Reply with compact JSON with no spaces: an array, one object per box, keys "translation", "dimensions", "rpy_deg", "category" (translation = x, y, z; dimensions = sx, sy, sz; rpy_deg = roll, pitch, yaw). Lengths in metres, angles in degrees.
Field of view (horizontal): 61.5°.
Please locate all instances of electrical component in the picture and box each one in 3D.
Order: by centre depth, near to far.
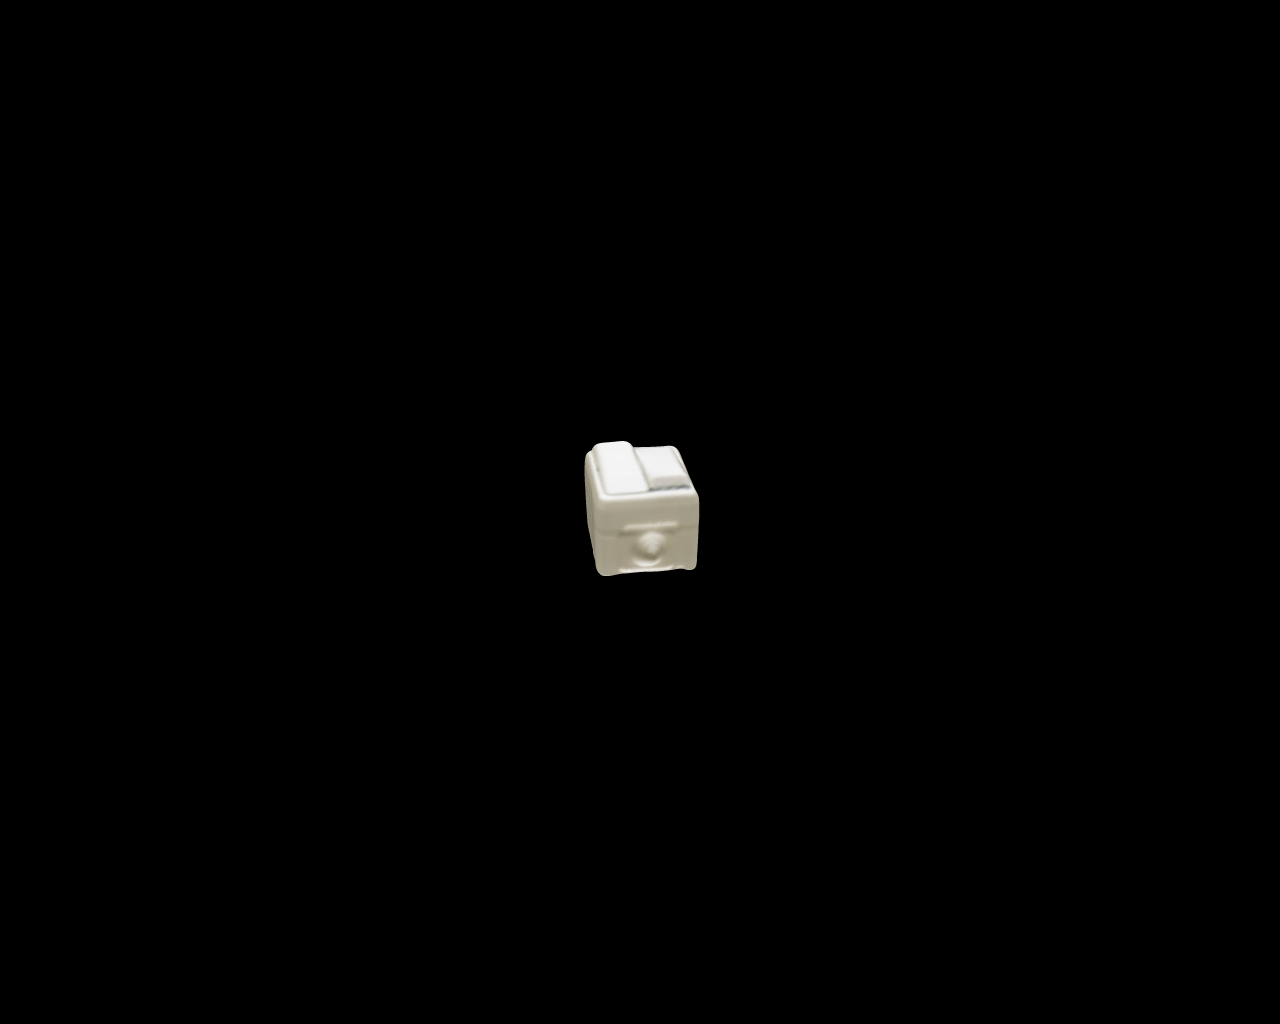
[{"translation":[0.001,-0.003,0.650],"dimensions":[0.062,0.061,0.096],"rpy_deg":[-3,26,-7],"category":"electrical component"}]
